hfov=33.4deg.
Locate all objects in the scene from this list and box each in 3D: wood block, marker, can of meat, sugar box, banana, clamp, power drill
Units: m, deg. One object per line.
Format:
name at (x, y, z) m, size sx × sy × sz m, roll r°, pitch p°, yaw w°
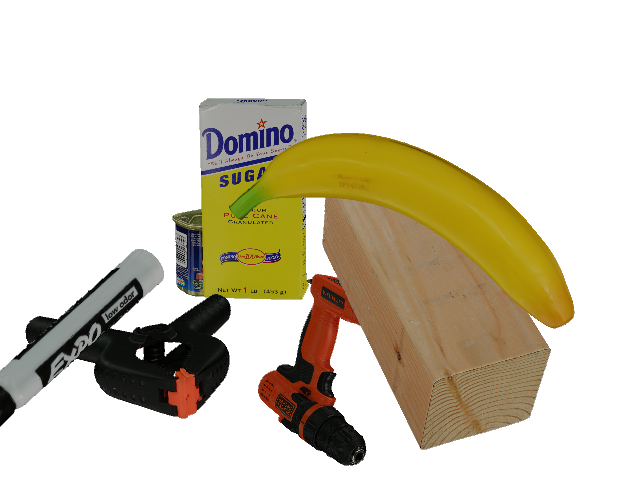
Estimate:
wood block at (0.079, 0.040, 0.805) m, size 0.090 × 0.206 × 0.091 m, roll -14°, pitch -40°, yaw -15°
marker at (-0.111, 0.045, 0.451) m, size 0.020 × 0.020 × 0.121 m, roll 0°, pitch 34°, yaw 41°
can of meat at (-0.115, 0.010, 1.204) m, size 0.101 × 0.084 × 0.058 m, roll -12°, pitch 23°, yaw -38°
sugar box at (-0.059, -0.037, 0.952) m, size 0.093 × 0.176 × 0.048 m, roll 0°, pitch 15°, yaw 5°
banana at (0.052, -0.016, 0.587) m, size 0.198 × 0.070 × 0.037 m, roll 19°, pitch 9°, yaw 12°
clamp at (-0.114, 0.079, 0.787) m, size 0.164 × 0.036 × 0.210 m, roll -9°, pitch 14°, yaw -26°
power drill at (0.013, 0.147, 1.244) m, size 0.057 × 0.188 × 0.185 m, roll 15°, pitch 11°, yaw -44°
